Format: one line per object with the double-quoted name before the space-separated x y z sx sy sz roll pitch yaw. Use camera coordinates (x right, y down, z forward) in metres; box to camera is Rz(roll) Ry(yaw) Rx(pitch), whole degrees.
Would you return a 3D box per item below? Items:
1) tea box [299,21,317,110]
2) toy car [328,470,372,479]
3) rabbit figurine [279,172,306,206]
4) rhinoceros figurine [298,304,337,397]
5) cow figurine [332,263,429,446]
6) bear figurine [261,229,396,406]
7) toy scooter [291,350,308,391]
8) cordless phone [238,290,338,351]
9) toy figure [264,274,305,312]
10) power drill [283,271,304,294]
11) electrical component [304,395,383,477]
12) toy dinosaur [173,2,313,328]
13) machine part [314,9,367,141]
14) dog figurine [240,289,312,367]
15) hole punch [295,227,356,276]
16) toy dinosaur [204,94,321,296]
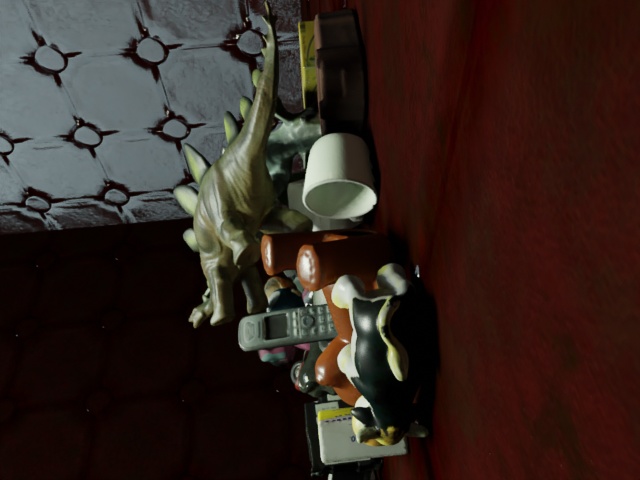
"tea box" 0.003 -0.269 0.898 0.169 0.068 0.098 86 178 -69
"toy car" 0.047 0.386 0.862 0.202 0.074 0.056 -76 -12 -49
"rabbit figurine" -0.020 -0.040 1.018 0.159 0.121 0.170 -41 -31 -66
"rhinoceros figurine" 0.021 0.142 0.808 0.073 0.112 0.190 77 -155 -69
"cow figurine" 0.056 0.112 0.442 0.098 0.068 0.167 -123 26 -71
"bear figurine" 0.020 0.089 0.542 0.120 0.132 0.195 18 110 58
"toy scooter" 0.019 0.229 1.035 0.184 0.075 0.135 -55 26 2
"cordless phone" -0.016 0.080 0.709 0.088 0.184 0.147 79 -177 -57
"toy figure" -0.054 0.090 0.808 0.057 0.064 0.155 59 178 -24
"power drill" -0.015 0.046 1.150 0.232 0.086 0.207 50 -166 -14
"electrical component" 0.034 0.300 0.856 0.058 0.115 0.134 94 171 -53
"toy dinosaur" -0.110 -0.049 0.693 0.199 0.105 0.471 51 131 26
"machine part" 0.023 -0.202 0.698 0.179 0.056 0.179 -176 81 -89
"dog figurine" -0.035 0.134 0.949 0.109 0.219 0.191 -106 9 -62
"hole punch" -0.002 -0.003 0.858 0.116 0.142 0.092 62 172 19
"toy dinosaur" -0.104 -0.084 0.898 0.404 0.131 0.192 -52 3 38
